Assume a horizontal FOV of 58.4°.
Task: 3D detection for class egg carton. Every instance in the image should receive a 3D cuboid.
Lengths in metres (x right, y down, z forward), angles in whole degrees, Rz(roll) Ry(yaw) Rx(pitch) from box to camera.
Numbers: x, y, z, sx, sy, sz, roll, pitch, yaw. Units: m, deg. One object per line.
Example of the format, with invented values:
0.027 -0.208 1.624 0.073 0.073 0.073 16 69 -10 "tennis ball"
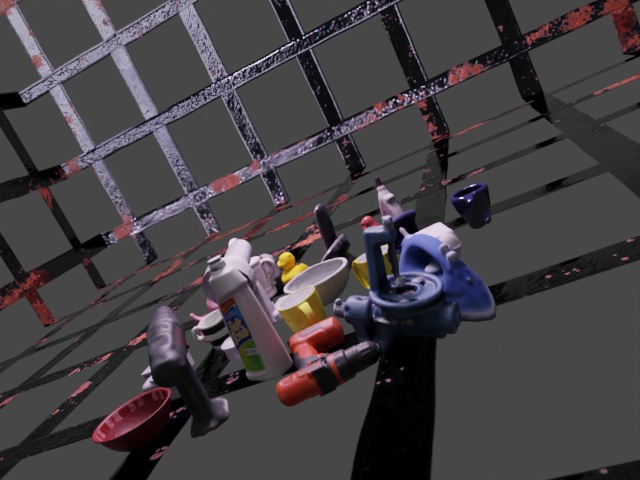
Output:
0.249 0.016 1.254 0.107 0.069 0.150 -26 12 2 "egg carton"

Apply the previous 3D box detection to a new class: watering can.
-0.213 0.089 1.611 0.173 0.194 0.100 -28 12 -8 "watering can"

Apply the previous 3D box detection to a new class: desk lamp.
-0.176 0.113 1.378 0.117 0.214 0.203 -22 13 17 "desk lamp"

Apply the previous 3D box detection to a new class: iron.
0.213 0.050 1.009 0.119 0.141 0.258 -28 12 -11 "iron"

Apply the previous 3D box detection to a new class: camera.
-0.215 0.098 1.801 0.143 0.101 0.136 -31 13 -22 "camera"

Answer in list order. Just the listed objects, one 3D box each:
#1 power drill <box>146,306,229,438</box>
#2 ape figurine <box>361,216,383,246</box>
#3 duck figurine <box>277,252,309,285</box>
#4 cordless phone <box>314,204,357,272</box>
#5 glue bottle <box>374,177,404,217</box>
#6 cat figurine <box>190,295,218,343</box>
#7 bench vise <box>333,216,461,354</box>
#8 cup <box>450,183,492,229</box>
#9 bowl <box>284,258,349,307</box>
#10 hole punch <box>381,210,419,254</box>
-0.243 0.233 1.018 0.075 0.208 0.229 -28 12 -8 "power drill"
0.144 -0.024 1.593 0.076 0.092 0.078 -21 13 21 "ape figurine"
-0.082 0.076 1.654 0.104 0.086 0.078 -13 18 47 "duck figurine"
0.014 0.005 1.512 0.094 0.185 0.148 -21 13 22 "cordless phone"
0.194 -0.099 1.614 0.037 0.173 0.078 -31 13 -24 "glue bottle"
-0.280 0.188 1.511 0.128 0.118 0.067 -31 13 -21 "cat figurine"
0.099 0.079 0.932 0.207 0.220 0.121 -23 13 16 "bench vise"
0.361 -0.071 1.332 0.091 0.095 0.118 -22 13 17 "cup"
0.003 0.112 1.349 0.167 0.075 0.167 -25 12 6 "bowl"
0.199 -0.022 1.470 0.109 0.091 0.101 -30 13 -17 "hole punch"
